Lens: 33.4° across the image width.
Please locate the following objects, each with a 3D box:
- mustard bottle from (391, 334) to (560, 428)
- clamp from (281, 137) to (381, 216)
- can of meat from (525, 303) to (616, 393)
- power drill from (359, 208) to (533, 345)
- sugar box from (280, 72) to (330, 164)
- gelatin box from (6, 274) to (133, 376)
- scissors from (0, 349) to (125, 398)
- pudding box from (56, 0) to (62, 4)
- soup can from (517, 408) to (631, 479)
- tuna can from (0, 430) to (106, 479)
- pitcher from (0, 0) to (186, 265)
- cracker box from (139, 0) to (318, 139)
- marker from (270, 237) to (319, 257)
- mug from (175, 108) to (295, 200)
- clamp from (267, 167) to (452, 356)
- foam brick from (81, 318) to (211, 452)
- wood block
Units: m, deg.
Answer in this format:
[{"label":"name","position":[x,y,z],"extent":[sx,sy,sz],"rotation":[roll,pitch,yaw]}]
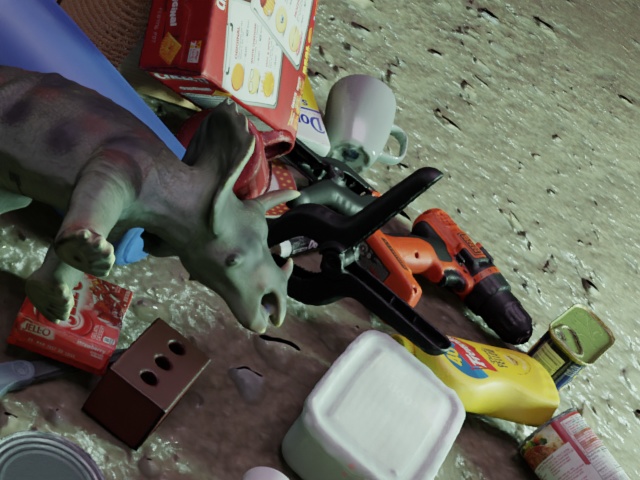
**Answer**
[{"label":"mustard bottle","position":[0.126,0.123,0.994],"extent":[0.191,0.058,0.096],"rotation":[16,21,-29]},{"label":"clamp","position":[0.006,-0.054,1.105],"extent":[0.171,0.039,0.120],"rotation":[25,39,-38]},{"label":"can of meat","position":[0.243,0.121,1.092],"extent":[0.057,0.084,0.101],"rotation":[47,33,14]},{"label":"power drill","position":[0.119,0.042,1.101],"extent":[0.187,0.057,0.184],"rotation":[0,44,-49]},{"label":"sugar box","position":[-0.051,-0.160,1.204],"extent":[0.093,0.048,0.176],"rotation":[16,36,-31]},{"label":"gelatin box","position":[-0.183,0.055,0.790],"extent":[0.073,0.030,0.089],"rotation":[23,24,-10]},{"label":"scissors","position":[-0.208,0.107,0.728],"extent":[0.201,0.016,0.096],"rotation":[8,40,-38]},{"label":"pudding box","position":[-0.219,-0.225,1.057],"extent":[0.039,0.114,0.089],"rotation":[42,31,17]},{"label":"soup can","position":[0.239,0.215,0.981],"extent":[0.068,0.069,0.102],"rotation":[-6,52,-48]},{"label":"tuna can","position":[-0.177,0.164,0.668],"extent":[0.086,0.034,0.086],"rotation":[26,33,-18]},{"label":"pitcher","position":[-0.209,-0.097,0.903],"extent":[0.243,0.145,0.149],"rotation":[46,45,7]},{"label":"cracker box","position":[-0.076,-0.198,0.978],"extent":[0.072,0.164,0.213],"rotation":[7,-7,21]},{"label":"marker","position":[-0.007,0.001,1.062],"extent":[0.120,0.020,0.020],"rotation":[-13,57,-52]},{"label":"mug","position":[-0.079,-0.075,0.975],"extent":[0.081,0.117,0.093],"rotation":[93,-19,-80]},{"label":"clamp","position":[0.024,0.025,0.951],"extent":[0.036,0.210,0.164],"rotation":[-24,106,-57]},{"label":"foam brick","position":[-0.125,0.104,0.780],"extent":[0.053,0.051,0.078],"rotation":[37,31,1]},{"label":"wood block","position":[-0.156,-0.197,1.043],"extent":[0.090,0.091,0.205],"rotation":[44,13,16]}]
